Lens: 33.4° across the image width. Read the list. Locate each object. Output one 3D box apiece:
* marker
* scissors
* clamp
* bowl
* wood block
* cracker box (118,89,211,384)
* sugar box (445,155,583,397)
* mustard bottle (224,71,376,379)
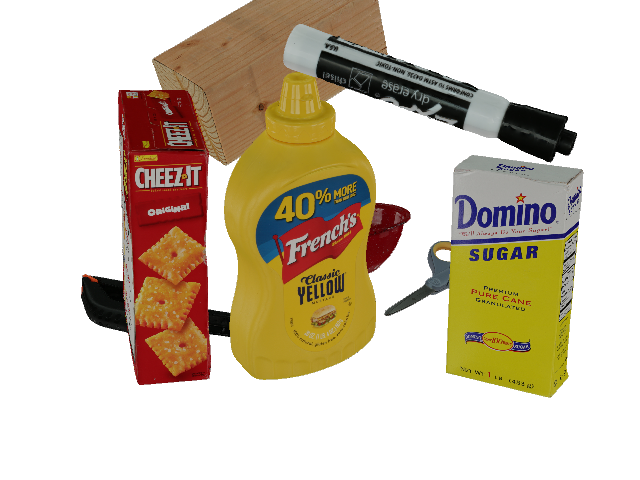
[{"bbox_3d":[0.043,-0.059,0.426,0.121,0.020,0.020,22,5,13],"label":"marker"},{"bbox_3d":[0.126,0.041,1.258,0.201,0.016,0.096,-11,40,-36],"label":"scissors"},{"bbox_3d":[-0.192,0.085,1.159,0.210,0.036,0.164,18,20,26],"label":"clamp"},{"bbox_3d":[0.015,0.002,1.106,0.162,0.055,0.162,-4,13,1],"label":"bowl"},{"bbox_3d":[-0.044,-0.174,1.029,0.205,0.091,0.090,-35,45,-22],"label":"wood block"},{"bbox_3d":[-0.137,-0.007,0.936,0.072,0.214,0.164,-3,26,-13],"label":"cracker box"},{"bbox_3d":[0.149,0.027,0.832,0.093,0.176,0.048,10,24,28],"label":"sugar box"},{"bbox_3d":[-0.011,-0.011,0.655,0.096,0.192,0.058,-15,33,-24],"label":"mustard bottle"}]
